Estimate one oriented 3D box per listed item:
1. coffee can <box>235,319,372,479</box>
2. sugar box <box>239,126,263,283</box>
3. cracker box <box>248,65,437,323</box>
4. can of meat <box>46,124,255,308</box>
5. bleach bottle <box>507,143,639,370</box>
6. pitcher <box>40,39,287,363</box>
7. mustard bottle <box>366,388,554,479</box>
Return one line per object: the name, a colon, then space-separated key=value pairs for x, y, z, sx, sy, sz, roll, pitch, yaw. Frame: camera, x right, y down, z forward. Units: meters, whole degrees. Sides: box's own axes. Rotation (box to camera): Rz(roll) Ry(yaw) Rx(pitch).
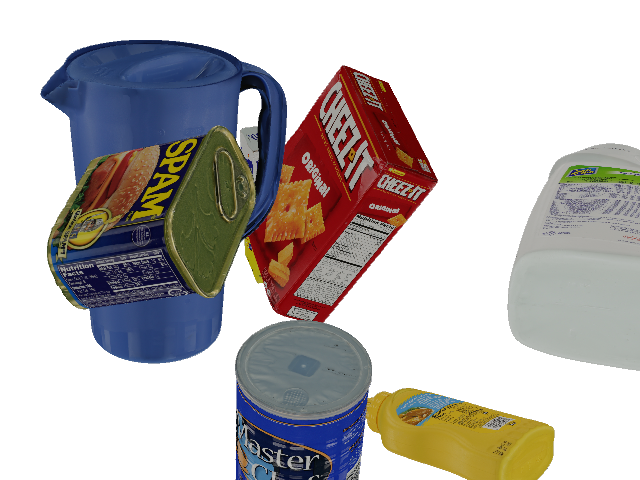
coffee can: x=-0.016 y=0.148 z=0.836 sx=0.103 sy=0.140 sz=0.103 roll=2 pitch=37 yaw=-2
sugar box: x=-0.072 y=-0.046 z=1.328 sx=0.048 sy=0.176 sz=0.093 roll=-9 pitch=25 yaw=-12
cracker box: x=0.009 y=-0.046 z=1.097 sx=0.072 sy=0.214 sz=0.164 roll=16 pitch=36 yaw=-33
can of meat: x=-0.093 y=-0.011 z=0.588 sx=0.084 sy=0.057 sz=0.102 roll=-9 pitch=38 yaw=24
bleach bottle: x=0.184 y=-0.009 z=0.668 sx=0.103 sy=0.068 sz=0.250 roll=8 pitch=24 yaw=17
pitcher: x=-0.120 y=-0.031 z=0.848 sx=0.149 sy=0.243 sz=0.144 roll=12 pitch=27 yaw=18
mustard bottle: x=0.115 y=0.180 z=1.005 sx=0.192 sy=0.058 sz=0.096 roll=12 pitch=19 yaw=39
